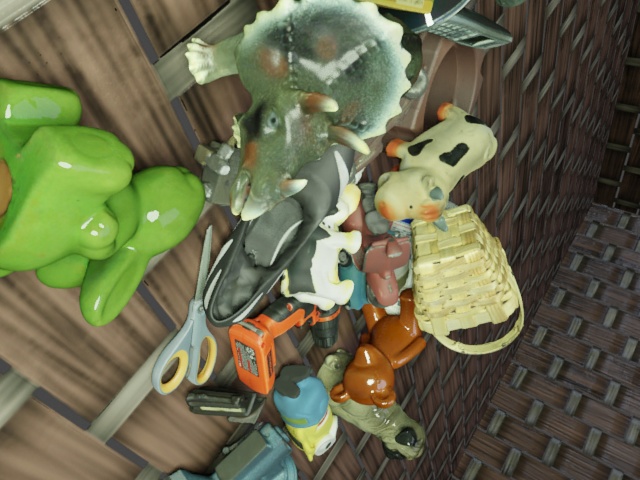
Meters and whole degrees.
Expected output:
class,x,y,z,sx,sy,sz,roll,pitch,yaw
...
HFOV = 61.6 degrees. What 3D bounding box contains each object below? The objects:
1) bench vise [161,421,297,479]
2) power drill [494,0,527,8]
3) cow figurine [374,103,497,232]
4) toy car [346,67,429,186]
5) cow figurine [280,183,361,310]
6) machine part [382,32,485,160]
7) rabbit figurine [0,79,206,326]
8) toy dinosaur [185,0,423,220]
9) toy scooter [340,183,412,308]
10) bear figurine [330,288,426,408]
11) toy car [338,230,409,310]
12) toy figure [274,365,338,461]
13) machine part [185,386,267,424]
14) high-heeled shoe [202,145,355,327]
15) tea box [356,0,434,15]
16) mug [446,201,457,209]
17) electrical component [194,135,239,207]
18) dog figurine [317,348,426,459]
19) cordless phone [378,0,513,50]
class,x,y,z,sx,sy,sz,roll,pitch,yaw
bench vise,-0.111,0.362,0.729,0.223,0.129,0.240,-50,141,-22
power drill,0.148,-0.337,0.592,0.232,0.208,0.086,4,100,-61
cow figurine,0.147,-0.087,0.682,0.195,0.127,0.085,-37,135,-20
toy car,0.063,-0.135,0.670,0.053,0.089,0.202,38,89,-15
cow figurine,-0.002,-0.003,0.680,0.098,0.068,0.167,18,71,-24
machine part,0.161,-0.216,0.807,0.201,0.087,0.200,6,104,-57
rabbit figurine,-0.158,-0.016,0.402,0.170,0.121,0.159,6,111,-56
toy dinosaur,0.027,-0.157,0.500,0.405,0.192,0.131,-41,123,-50
toy scooter,0.076,-0.005,0.723,0.075,0.184,0.135,-12,162,-8
bear figurine,0.091,0.173,0.870,0.196,0.120,0.131,-33,114,-52
toy car,0.086,0.045,0.843,0.109,0.103,0.161,-32,133,-43
toy figure,-0.024,0.259,0.832,0.082,0.089,0.179,-35,130,-18
machine part,-0.111,0.207,0.677,0.138,0.084,0.039,61,25,-64
high-heeled shoe,-0.042,-0.020,0.569,0.248,0.086,0.145,-56,-177,14
tea box,0.028,-0.247,0.474,0.169,0.098,0.068,-24,130,-50
mug,0.221,-0.043,0.991,0.109,0.107,0.080,24,87,-62
electrical component,-0.088,-0.070,0.550,0.102,0.045,0.078,14,96,-59
dog figurine,0.093,0.282,0.920,0.121,0.191,0.172,-55,146,-20
cordless phone,0.135,-0.261,0.654,0.184,0.147,0.088,2,91,-40
